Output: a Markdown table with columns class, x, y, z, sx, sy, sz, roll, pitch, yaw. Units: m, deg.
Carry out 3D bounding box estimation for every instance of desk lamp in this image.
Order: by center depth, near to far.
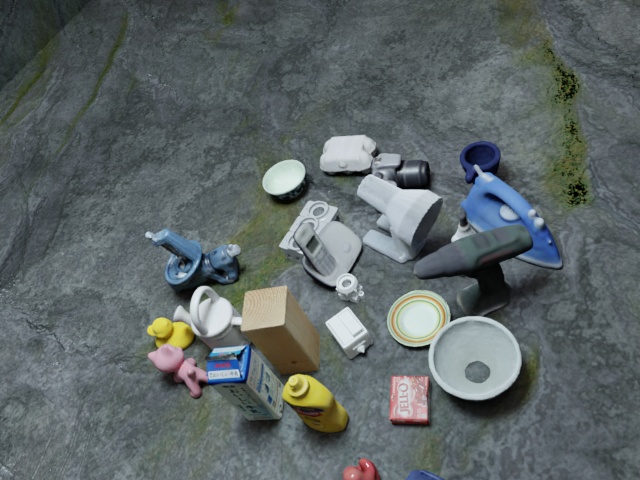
| class | x | y | z | sx | sy | sz | roll | pitch | yaw |
| --- | --- | --- | --- | --- | --- | --- | --- | --- | --- |
| desk lamp | 0.169 | -0.044 | 1.246 | 0.202 | 0.214 | 0.118 | 26 | 67 | 35 |

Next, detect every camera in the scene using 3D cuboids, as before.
| class | x | y | z | sx | sy | sz | roll | pitch | yaw |
| --- | --- | --- | --- | --- | --- | --- | --- | --- | --- |
| camera | 0.194 | -0.153 | 1.396 | 0.136 | 0.101 | 0.143 | -2 | 54 | 21 |

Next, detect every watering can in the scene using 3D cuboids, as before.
| class | x | y | z | sx | sy | sz | roll | pitch | yaw |
| --- | --- | --- | --- | --- | --- | --- | --- | --- | --- |
| watering can | -0.237 | 0.177 | 1.251 | 0.172 | 0.194 | 0.101 | -17 | 49 | 9 |

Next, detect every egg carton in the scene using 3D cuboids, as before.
| class | x | y | z | sx | sy | sz | roll | pitch | yaw |
| --- | --- | --- | --- | --- | --- | --- | --- | --- | --- |
| egg carton | 0.074 | -0.223 | 1.521 | 0.150 | 0.070 | 0.107 | 0 | 54 | 22 |

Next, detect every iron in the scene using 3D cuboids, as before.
| class | x | y | z | sx | sy | sz | roll | pitch | yaw |
| --- | --- | --- | --- | --- | --- | --- | --- | --- | --- |
| iron | 0.410 | -0.056 | 1.206 | 0.119 | 0.142 | 0.257 | -36 | 49 | -7 |

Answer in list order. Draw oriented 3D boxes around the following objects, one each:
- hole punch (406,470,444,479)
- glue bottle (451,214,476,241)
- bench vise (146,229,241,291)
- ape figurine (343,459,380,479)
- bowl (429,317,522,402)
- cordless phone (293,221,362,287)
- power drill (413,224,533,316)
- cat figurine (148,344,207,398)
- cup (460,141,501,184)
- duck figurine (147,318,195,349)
| class | x | y | z | sx | sy | sz | roll | pitch | yaw |
| --- | --- | --- | --- | --- | --- | --- | --- | --- | --- |
| hole punch | 0.178 | 0.439 | 0.947 | 0.108 | 0.091 | 0.101 | 16 | 62 | 31 |
| glue bottle | 0.303 | 0.003 | 1.182 | 0.078 | 0.173 | 0.037 | -37 | 49 | -8 |
| bench vise | -0.304 | 0.027 | 1.378 | 0.207 | 0.220 | 0.121 | -28 | 49 | -1 |
| ape figurine | 0.067 | 0.423 | 1.004 | 0.078 | 0.092 | 0.076 | -38 | 49 | -9 |
| bowl | 0.291 | 0.232 | 1.074 | 0.167 | 0.075 | 0.167 | -11 | 51 | 14 |
| cordless phone | 0.012 | 0.005 | 1.291 | 0.093 | 0.185 | 0.148 | 16 | 61 | 31 |
| power drill | 0.302 | 0.064 | 1.111 | 0.229 | 0.209 | 0.075 | -27 | 49 | 1 |
| cat figurine | -0.311 | 0.275 | 1.255 | 0.127 | 0.118 | 0.067 | 23 | 65 | 34 |
| cup | 0.371 | -0.158 | 1.333 | 0.091 | 0.095 | 0.118 | 17 | 62 | 32 |
| duck figurine | -0.353 | 0.214 | 1.341 | 0.104 | 0.086 | 0.077 | -9 | 51 | 15 |
